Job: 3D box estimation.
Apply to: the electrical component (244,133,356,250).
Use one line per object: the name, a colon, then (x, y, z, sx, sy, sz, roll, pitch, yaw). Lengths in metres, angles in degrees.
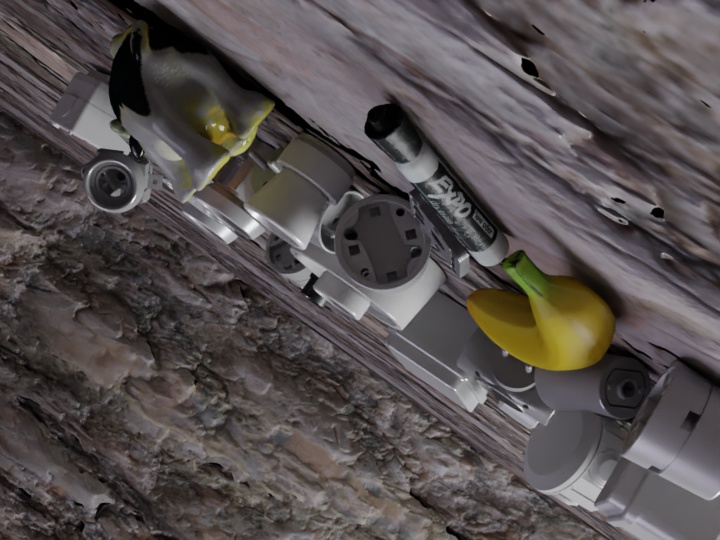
electrical component: (-0.035, -0.047, 0.633, 0.045, 0.055, 0.045, 35, 173, 5)

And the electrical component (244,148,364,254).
electrical component: (-0.044, -0.053, 0.694, 0.077, 0.043, 0.079, 29, 170, 39)

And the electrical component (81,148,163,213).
electrical component: (-0.192, -0.072, 0.854, 0.066, 0.048, 0.055, 7, -166, -3)

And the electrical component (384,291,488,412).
electrical component: (0.072, 0.065, 0.873, 0.078, 0.057, 0.113, 33, 173, 20)

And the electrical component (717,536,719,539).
electrical component: (0.229, 0.161, 0.760, 0.096, 0.061, 0.062, 50, 167, -32)

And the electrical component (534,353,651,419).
electrical component: (0.136, 0.064, 0.619, 0.044, 0.044, 0.065, 38, 168, -18)

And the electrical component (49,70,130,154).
electrical component: (-0.216, -0.131, 0.961, 0.096, 0.061, 0.062, 30, 178, -37)

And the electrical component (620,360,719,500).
electrical component: (0.164, 0.080, 0.532, 0.047, 0.055, 0.055, 31, 173, 9)

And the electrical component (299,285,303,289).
electrical component: (-0.029, 0.004, 1.010, 0.066, 0.048, 0.055, 40, 164, -32)

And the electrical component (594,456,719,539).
electrical component: (0.180, 0.120, 0.619, 0.057, 0.078, 0.113, 31, 173, 14)

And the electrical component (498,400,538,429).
electrical component: (0.152, 0.116, 0.899, 0.078, 0.040, 0.040, 35, 173, 2)

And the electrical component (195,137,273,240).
electrical component: (-0.080, -0.059, 0.769, 0.058, 0.057, 0.078, 29, 171, 45)

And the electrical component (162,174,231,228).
electrical component: (-0.122, -0.075, 0.892, 0.080, 0.051, 0.080, 35, 173, 5)

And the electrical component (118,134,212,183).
electrical component: (-0.142, -0.103, 0.810, 0.083, 0.047, 0.075, 34, 173, 15)

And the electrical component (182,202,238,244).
electrical component: (-0.124, -0.061, 0.977, 0.078, 0.057, 0.058, 35, 173, 6)

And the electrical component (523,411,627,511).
electrical component: (0.169, 0.142, 0.833, 0.051, 0.080, 0.080, 32, 175, -20)

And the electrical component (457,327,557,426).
electrical component: (0.110, 0.068, 0.755, 0.077, 0.044, 0.079, 34, 173, 15)

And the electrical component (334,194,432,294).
electrical component: (0.015, -0.013, 0.630, 0.055, 0.055, 0.047, 35, 177, 9)

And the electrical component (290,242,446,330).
electrical component: (0.000, 0.000, 0.762, 0.108, 0.060, 0.108, 35, 173, 5)

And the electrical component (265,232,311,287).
electrical component: (-0.047, -0.013, 0.940, 0.055, 0.055, 0.047, 31, 175, 35)
